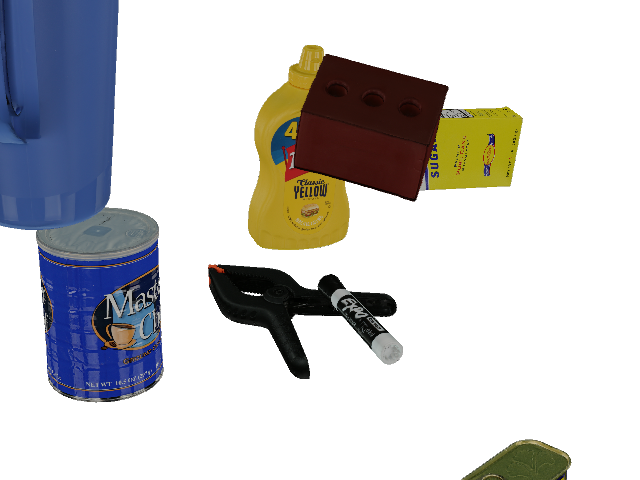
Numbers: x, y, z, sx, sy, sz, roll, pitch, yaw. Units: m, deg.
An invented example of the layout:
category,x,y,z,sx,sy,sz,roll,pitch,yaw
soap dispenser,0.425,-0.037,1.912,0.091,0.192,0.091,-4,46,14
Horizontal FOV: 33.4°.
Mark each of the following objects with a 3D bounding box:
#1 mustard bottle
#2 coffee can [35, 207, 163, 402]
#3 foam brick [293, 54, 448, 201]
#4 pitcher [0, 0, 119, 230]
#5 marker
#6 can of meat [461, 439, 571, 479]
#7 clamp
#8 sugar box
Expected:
category,x,y,z,sx,sy,sz,roll,pitch,yaw
mustard bottle,-0.014,-0.087,0.994,0.096,0.192,0.058,-5,28,-19
coffee can,-0.190,0.054,0.930,0.103,0.140,0.103,1,23,-1
foam brick,0.029,-0.067,0.629,0.078,0.053,0.051,16,-36,7
pitcher,-0.210,-0.130,0.766,0.148,0.243,0.145,-21,36,-41
marker,0.028,0.057,0.813,0.020,0.020,0.121,0,23,-25
can of meat,0.164,0.229,0.892,0.101,0.084,0.058,-24,28,-37
clamp,-0.046,0.075,1.143,0.210,0.036,0.164,17,32,26
sugar box,0.149,-0.109,1.273,0.176,0.093,0.048,-5,27,-21
